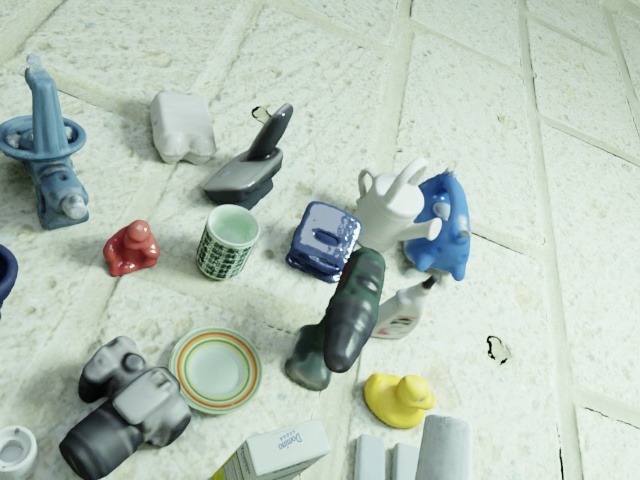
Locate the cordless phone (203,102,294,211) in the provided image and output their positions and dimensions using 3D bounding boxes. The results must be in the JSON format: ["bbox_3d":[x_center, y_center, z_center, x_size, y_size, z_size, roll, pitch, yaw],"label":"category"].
[{"bbox_3d":[-0.113,-0.144,0.961,0.094,0.185,0.148,33,47,1],"label":"cordless phone"}]

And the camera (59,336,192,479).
[{"bbox_3d":[-0.244,0.204,0.683,0.143,0.100,0.137,42,48,10],"label":"camera"}]

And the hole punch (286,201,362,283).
[{"bbox_3d":[0.009,0.003,0.969,0.109,0.091,0.101,24,48,-7],"label":"hole punch"}]

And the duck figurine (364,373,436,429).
[{"bbox_3d":[0.123,0.228,0.852,0.104,0.086,0.077,31,47,0],"label":"duck figurine"}]

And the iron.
[{"bbox_3d":[0.234,-0.056,1.090,0.119,0.141,0.258,14,50,-15],"label":"iron"}]

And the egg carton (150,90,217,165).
[{"bbox_3d":[-0.246,-0.203,1.021,0.107,0.069,0.150,-2,56,-27],"label":"egg carton"}]

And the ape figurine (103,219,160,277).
[{"bbox_3d":[-0.269,0.005,0.832,0.078,0.092,0.076,21,48,-9],"label":"ape figurine"}]

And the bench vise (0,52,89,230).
[{"bbox_3d":[-0.368,-0.135,0.807,0.207,0.219,0.122,41,48,9],"label":"bench vise"}]

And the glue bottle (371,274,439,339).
[{"bbox_3d":[0.138,0.102,0.899,0.078,0.173,0.037,4,53,-23],"label":"glue bottle"}]

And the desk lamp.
[{"bbox_3d":[0.118,0.313,0.697,0.118,0.213,0.203,17,49,-13],"label":"desk lamp"}]

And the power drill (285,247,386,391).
[{"bbox_3d":[0.024,0.125,0.802,0.075,0.208,0.230,27,48,-4],"label":"power drill"}]

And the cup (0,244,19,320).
[{"bbox_3d":[-0.418,0.069,0.708,0.092,0.095,0.117,-20,65,-36],"label":"cup"}]

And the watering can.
[{"bbox_3d":[0.140,-0.068,1.018,0.173,0.194,0.101,31,47,-1],"label":"watering can"}]
